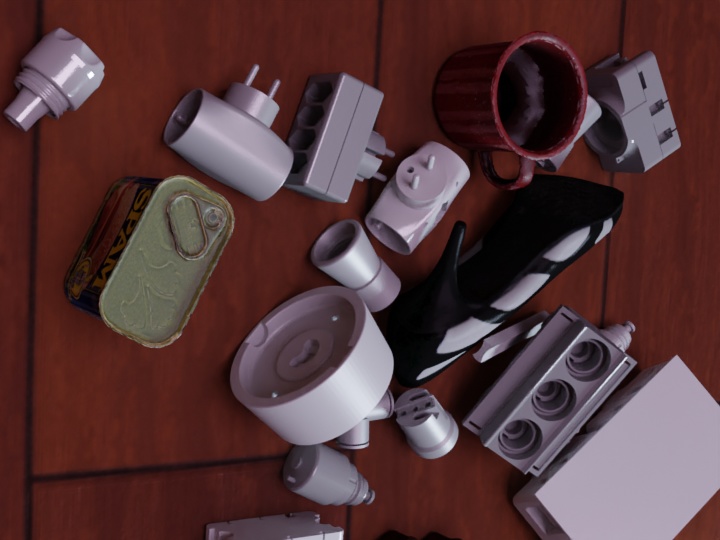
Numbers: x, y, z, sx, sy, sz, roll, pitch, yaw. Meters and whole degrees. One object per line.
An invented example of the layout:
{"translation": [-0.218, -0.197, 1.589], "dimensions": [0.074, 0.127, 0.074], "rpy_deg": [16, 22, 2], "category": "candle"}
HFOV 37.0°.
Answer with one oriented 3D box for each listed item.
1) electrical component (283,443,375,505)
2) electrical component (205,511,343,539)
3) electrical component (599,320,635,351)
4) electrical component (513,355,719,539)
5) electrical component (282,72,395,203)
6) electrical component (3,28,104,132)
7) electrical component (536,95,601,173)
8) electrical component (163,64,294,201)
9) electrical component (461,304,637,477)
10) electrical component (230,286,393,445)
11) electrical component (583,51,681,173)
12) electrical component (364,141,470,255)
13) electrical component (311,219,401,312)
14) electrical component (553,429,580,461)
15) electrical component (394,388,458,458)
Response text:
{"translation": [-0.021, 0.154, 0.794], "dimensions": [0.078, 0.040, 0.040], "rpy_deg": [32, 79, -32], "category": "electrical component"}
{"translation": [-0.062, 0.211, 0.770], "dimensions": [0.089, 0.050, 0.055], "rpy_deg": [1, 96, -33], "category": "electrical component"}
{"translation": [0.209, 0.071, 0.930], "dimensions": [0.078, 0.040, 0.040], "rpy_deg": [-37, 114, -24], "category": "electrical component"}
{"translation": [0.233, 0.175, 0.922], "dimensions": [0.186, 0.060, 0.105], "rpy_deg": [-38, 87, -23], "category": "electrical component"}
{"translation": [-0.008, -0.087, 0.766], "dimensions": [0.076, 0.047, 0.083], "rpy_deg": [22, 84, -32], "category": "electrical component"}
{"translation": [-0.188, -0.111, 0.650], "dimensions": [0.043, 0.043, 0.062], "rpy_deg": [47, 73, -28], "category": "electrical component"}
{"translation": [0.161, -0.113, 0.875], "dimensions": [0.044, 0.044, 0.065], "rpy_deg": [39, 80, -30], "category": "electrical component"}
{"translation": [-0.079, -0.099, 0.721], "dimensions": [0.077, 0.043, 0.079], "rpy_deg": [32, 79, -32], "category": "electrical component"}
{"translation": [0.147, 0.092, 0.854], "dimensions": [0.079, 0.063, 0.121], "rpy_deg": [36, 101, -14], "category": "electrical component"}
{"translation": [-0.028, 0.070, 0.742], "dimensions": [0.108, 0.108, 0.060], "rpy_deg": [-48, 124, -18], "category": "electrical component"}
{"translation": [0.223, -0.130, 0.905], "dimensions": [0.056, 0.050, 0.089], "rpy_deg": [-33, 112, -25], "category": "electrical component"}
{"translation": [0.044, -0.060, 0.788], "dimensions": [0.043, 0.079, 0.077], "rpy_deg": [35, 74, 10], "category": "electrical component"}
{"translation": [0.000, 0.000, 0.787], "dimensions": [0.044, 0.044, 0.065], "rpy_deg": [-52, 124, -16], "category": "electrical component"}
{"translation": [0.164, 0.129, 0.908], "dimensions": [0.043, 0.043, 0.062], "rpy_deg": [20, 87, -33], "category": "electrical component"}
{"translation": [0.050, 0.117, 0.828], "dimensions": [0.040, 0.040, 0.046], "rpy_deg": [-51, 138, -17], "category": "electrical component"}
